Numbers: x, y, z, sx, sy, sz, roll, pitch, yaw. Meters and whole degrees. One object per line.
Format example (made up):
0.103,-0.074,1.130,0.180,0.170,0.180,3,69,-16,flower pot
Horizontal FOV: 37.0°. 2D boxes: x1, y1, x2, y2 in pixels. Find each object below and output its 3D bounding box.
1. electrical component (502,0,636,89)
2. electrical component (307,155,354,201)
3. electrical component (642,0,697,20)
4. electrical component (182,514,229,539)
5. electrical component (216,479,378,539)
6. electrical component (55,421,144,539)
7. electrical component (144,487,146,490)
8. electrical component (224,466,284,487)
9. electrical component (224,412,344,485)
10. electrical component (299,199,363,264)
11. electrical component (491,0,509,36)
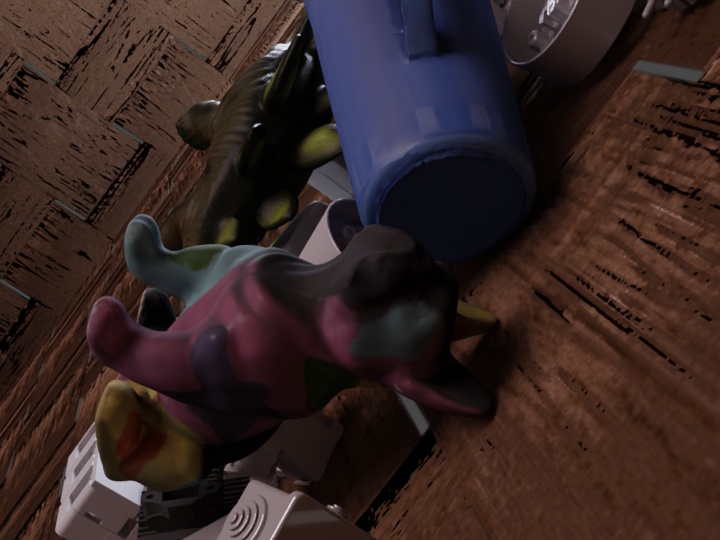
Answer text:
0.138,-0.172,0.710,0.099,0.064,0.099,-60,9,16,electrical component
-0.003,-0.100,0.966,0.077,0.066,0.047,-42,21,38,electrical component
0.187,-0.179,0.631,0.075,0.047,0.083,-62,18,-20,electrical component
-0.086,0.213,0.572,0.089,0.061,0.150,-31,23,14,electrical component
-0.031,0.156,0.501,0.048,0.100,0.099,5,61,56,electrical component
-0.200,0.191,0.907,0.061,0.089,0.150,-54,17,5,electrical component
-0.133,0.154,0.862,0.080,0.051,0.080,-48,18,21,electrical component
-0.083,0.132,0.759,0.066,0.055,0.048,-58,17,-10,electrical component
-0.048,0.104,0.701,0.042,0.064,0.081,-6,49,51,electrical component
0.010,0.002,0.685,0.064,0.099,0.099,-49,17,41,electrical component
0.049,-0.225,0.991,0.186,0.105,0.060,-29,30,56,electrical component
